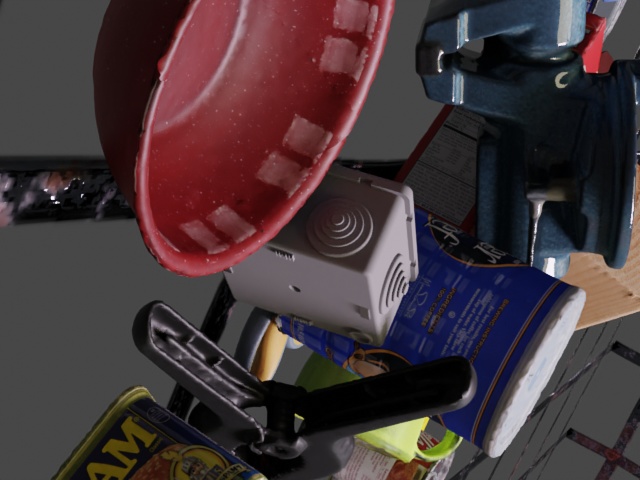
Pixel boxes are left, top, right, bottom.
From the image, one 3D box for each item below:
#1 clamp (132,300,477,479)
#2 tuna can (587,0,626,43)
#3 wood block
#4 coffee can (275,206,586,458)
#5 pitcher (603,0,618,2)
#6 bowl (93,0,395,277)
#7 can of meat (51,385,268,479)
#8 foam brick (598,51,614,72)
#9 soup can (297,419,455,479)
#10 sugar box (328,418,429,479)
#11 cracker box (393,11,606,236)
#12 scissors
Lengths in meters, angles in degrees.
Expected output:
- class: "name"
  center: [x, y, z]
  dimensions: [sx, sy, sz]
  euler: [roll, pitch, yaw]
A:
- class: "clamp"
  center: [-0.012, 0.096, 0.575]
  dimensions: [0.210, 0.164, 0.036]
  euler: [97, 1, -60]
- class: "tuna can"
  center: [0.215, -0.192, 0.845]
  dimensions: [0.086, 0.034, 0.086]
  euler: [-48, 155, -31]
- class: "wood block"
  center: [0.199, 0.014, 0.873]
  dimensions: [0.090, 0.091, 0.206]
  euler: [-53, -174, -22]
- class: "coffee can"
  center: [0.061, 0.041, 0.595]
  dimensions: [0.102, 0.140, 0.103]
  euler: [-50, 157, -30]
- class: "pitcher"
  center: [0.108, -0.219, 0.429]
  dimensions: [0.145, 0.149, 0.242]
  euler: [-49, 155, 2]
- class: "bowl"
  center: [-0.035, -0.069, 0.405]
  dimensions: [0.162, 0.055, 0.162]
  euler: [-47, 155, -31]
- class: "can of meat"
  center: [-0.083, 0.136, 0.517]
  dimensions: [0.102, 0.084, 0.057]
  euler: [-52, 157, -20]
- class: "foam brick"
  center: [0.212, -0.110, 0.875]
  dimensions: [0.078, 0.051, 0.052]
  euler: [-38, 175, 38]
- class: "soup can"
  center: [0.040, 0.159, 0.799]
  dimensions: [0.068, 0.102, 0.068]
  euler: [-47, 155, -31]
- class: "sugar box"
  center: [0.070, 0.142, 0.925]
  dimensions: [0.093, 0.048, 0.176]
  euler: [-11, 128, -64]
- class: "cracker box"
  center: [0.117, -0.045, 0.760]
  dimensions: [0.213, 0.072, 0.164]
  euler: [-55, 159, -16]
- class: "scissors"
  center: [-0.004, 0.001, 0.619]
  dimensions: [0.096, 0.016, 0.202]
  euler: [-20, 135, -62]
